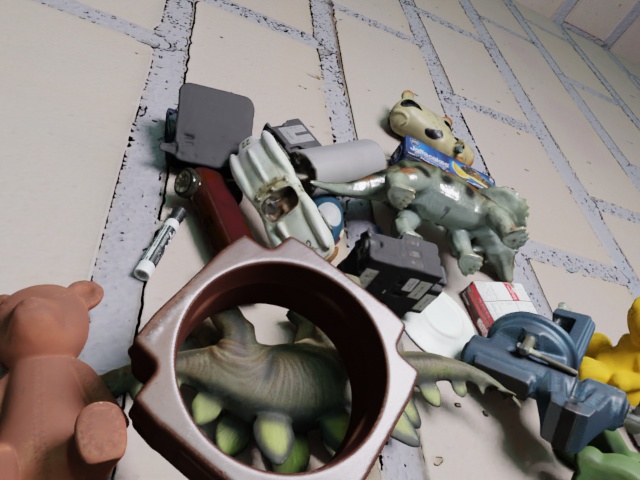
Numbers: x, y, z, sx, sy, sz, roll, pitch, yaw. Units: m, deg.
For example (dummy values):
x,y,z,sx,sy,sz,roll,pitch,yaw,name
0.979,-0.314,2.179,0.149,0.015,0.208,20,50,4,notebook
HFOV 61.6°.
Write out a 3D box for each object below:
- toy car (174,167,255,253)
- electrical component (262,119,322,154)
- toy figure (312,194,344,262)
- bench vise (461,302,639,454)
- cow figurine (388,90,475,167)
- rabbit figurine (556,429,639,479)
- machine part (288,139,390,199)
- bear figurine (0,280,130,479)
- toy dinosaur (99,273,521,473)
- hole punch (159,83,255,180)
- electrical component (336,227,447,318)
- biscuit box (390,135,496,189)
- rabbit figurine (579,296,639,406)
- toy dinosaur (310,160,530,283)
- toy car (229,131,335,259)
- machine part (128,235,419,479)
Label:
x,y,z,sx,sy,sz,roll,pitch,yaw,name
-0.116,-0.010,0.665,0.089,0.053,0.202,14,41,-53,toy car
-0.034,-0.154,0.869,0.119,0.047,0.075,-16,61,-41,electrical component
-0.003,-0.002,0.732,0.064,0.057,0.154,5,43,7,toy figure
0.316,0.154,0.703,0.224,0.128,0.240,7,27,36,bench vise
0.223,-0.205,1.064,0.195,0.085,0.127,35,34,-3,cow figurine
0.366,0.303,0.660,0.170,0.121,0.159,12,34,-50,rabbit figurine
0.024,-0.112,0.843,0.243,0.079,0.079,-20,63,-43,machine part
-0.220,0.103,0.427,0.120,0.132,0.196,-6,59,-21,bear figurine
0.009,0.143,0.565,0.471,0.105,0.199,-2,59,-23,toy dinosaur
-0.160,-0.143,0.757,0.142,0.092,0.115,10,76,-30,hole punch
0.094,0.049,0.700,0.134,0.115,0.058,17,48,-20,electrical component
0.228,-0.117,0.995,0.202,0.062,0.059,23,40,-13,biscuit box
0.464,0.165,0.766,0.122,0.173,0.163,-14,34,-43,rabbit figurine
0.179,-0.057,0.833,0.405,0.131,0.192,26,28,-14,toy dinosaur
-0.051,-0.052,0.683,0.202,0.073,0.056,59,11,19,toy car
-0.038,0.112,0.448,0.201,0.087,0.201,37,54,6,machine part
